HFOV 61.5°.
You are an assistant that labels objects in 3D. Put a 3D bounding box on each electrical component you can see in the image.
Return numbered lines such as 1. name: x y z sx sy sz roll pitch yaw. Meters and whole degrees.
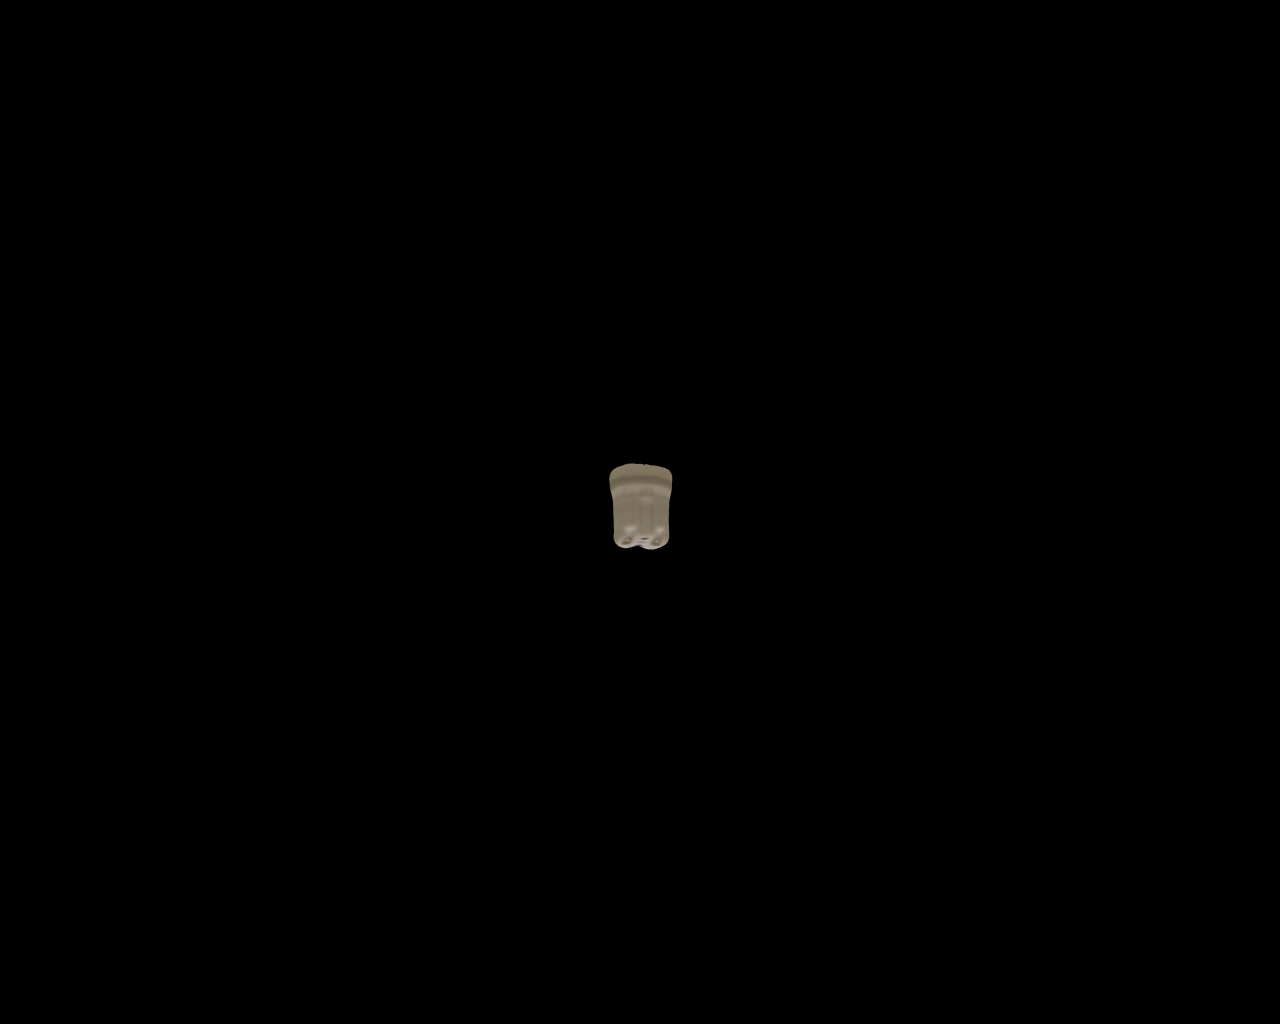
1. electrical component: 0.001 -0.003 0.650 0.040 0.046 0.040 0 -15 0
